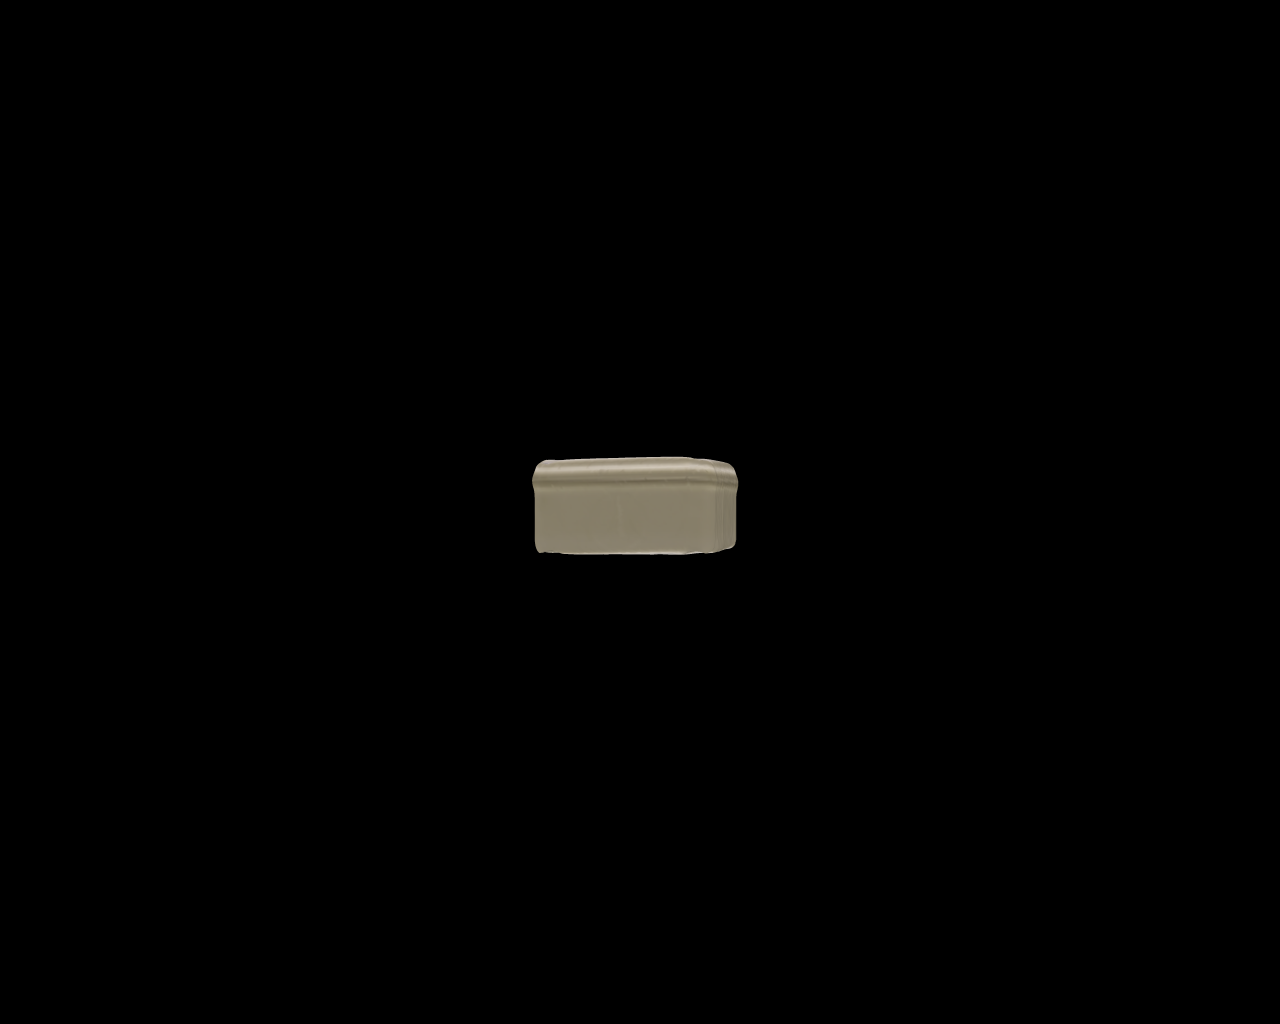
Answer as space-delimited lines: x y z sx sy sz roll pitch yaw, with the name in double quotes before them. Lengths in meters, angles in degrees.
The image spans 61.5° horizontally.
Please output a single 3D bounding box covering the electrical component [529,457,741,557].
"electrical component" 0.001 -0.003 0.650 0.109 0.056 0.109 0 0 13
